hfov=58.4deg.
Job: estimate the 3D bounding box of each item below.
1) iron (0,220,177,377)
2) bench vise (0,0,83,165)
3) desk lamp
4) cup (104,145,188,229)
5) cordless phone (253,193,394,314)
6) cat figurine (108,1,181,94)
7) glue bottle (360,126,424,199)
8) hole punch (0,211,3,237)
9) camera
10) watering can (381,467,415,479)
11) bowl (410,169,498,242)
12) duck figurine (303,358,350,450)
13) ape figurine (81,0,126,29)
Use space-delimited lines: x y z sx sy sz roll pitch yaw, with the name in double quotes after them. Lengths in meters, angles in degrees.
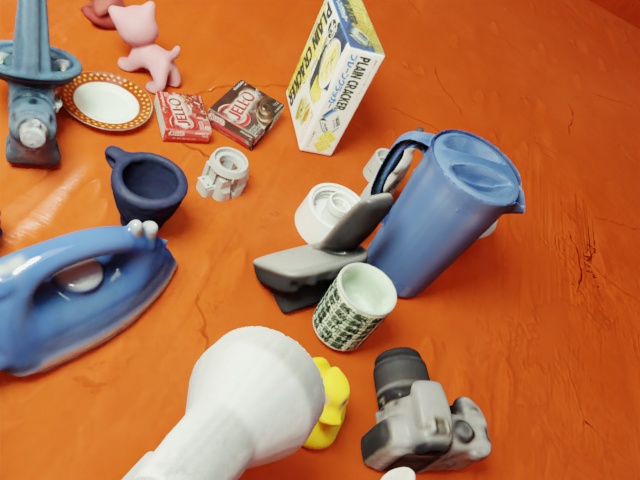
-0.250 0.033 0.606 0.259 0.141 0.118 -27 68 -41 "iron"
-0.345 -0.214 0.712 0.122 0.219 0.207 -18 63 -38 "bench vise"
-0.104 0.197 0.491 0.118 0.213 0.204 37 45 6 "desk lamp"
-0.232 -0.057 0.726 0.117 0.095 0.092 38 45 7 "cup"
0.007 0.003 0.738 0.148 0.185 0.094 -17 62 -37 "cordless phone"
-0.274 -0.317 0.911 0.127 0.117 0.067 37 45 5 "cat figurine"
0.117 -0.113 0.905 0.037 0.173 0.078 41 45 9 "glue bottle"
-0.400 -0.016 0.603 0.101 0.091 0.108 21 46 -11 "hole punch"
0.124 0.200 0.692 0.143 0.100 0.136 10 49 -21 "camera"
0.124 0.296 0.542 0.173 0.194 0.101 27 45 -4 "watering can"
0.211 -0.048 0.970 0.168 0.074 0.167 15 47 -16 "bowl"
0.005 0.177 0.658 0.078 0.086 0.104 13 47 -18 "duck figurine"
-0.362 -0.407 0.960 0.076 0.092 0.078 16 47 -15 "ape figurine"
